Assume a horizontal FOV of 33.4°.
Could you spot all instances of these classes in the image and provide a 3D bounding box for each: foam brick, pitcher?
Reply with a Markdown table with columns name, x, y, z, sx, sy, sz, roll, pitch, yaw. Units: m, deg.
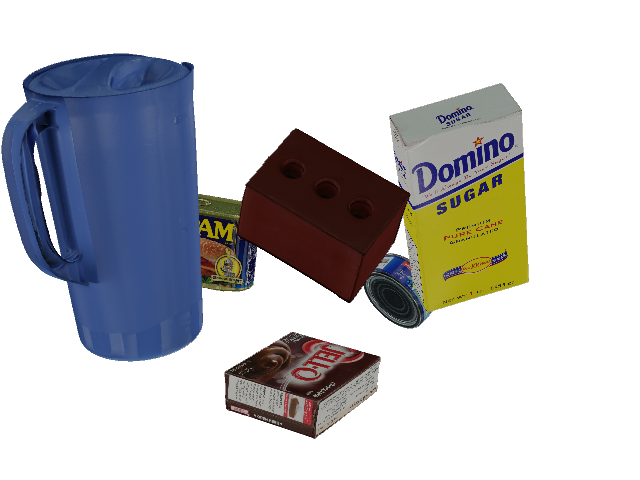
| name | x | y | z | sx | sy | sz | roll | pitch | yaw |
| --- | --- | --- | --- | --- | --- | --- | --- | --- | --- |
| foam brick | 0.001 | -0.014 | 0.591 | 0.078 | 0.053 | 0.051 | 30 | -32 | 13 |
| pitcher | -0.167 | -0.023 | 0.876 | 0.149 | 0.243 | 0.145 | -6 | 23 | -8 |

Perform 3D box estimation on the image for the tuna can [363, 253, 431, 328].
| name | x | y | z | sx | sy | sz | roll | pitch | yaw |
| --- | --- | --- | --- | --- | --- | --- | --- | --- | --- |
| tuna can | 0.091 | 0.058 | 1.212 | 0.033 | 0.086 | 0.086 | -43 | 24 | -28 |

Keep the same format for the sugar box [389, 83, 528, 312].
| name | x | y | z | sx | sy | sz | roll | pitch | yaw |
| --- | --- | --- | --- | --- | --- | --- | --- | --- | --- |
| sugar box | 0.112 | -0.029 | 0.835 | 0.093 | 0.176 | 0.048 | -17 | 43 | -5 |

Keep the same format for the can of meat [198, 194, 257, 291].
| name | x | y | z | sx | sy | sz | roll | pitch | yaw |
| --- | --- | --- | --- | --- | --- | --- | --- | --- | --- |
| can of meat | -0.114 | 0.002 | 1.097 | 0.102 | 0.084 | 0.057 | 10 | 17 | 13 |

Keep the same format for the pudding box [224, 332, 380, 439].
| name | x | y | z | sx | sy | sz | roll | pitch | yaw |
| --- | --- | --- | --- | --- | --- | --- | --- | --- | --- |
| pudding box | -0.014 | 0.118 | 0.894 | 0.090 | 0.039 | 0.113 | 12 | 21 | 27 |
